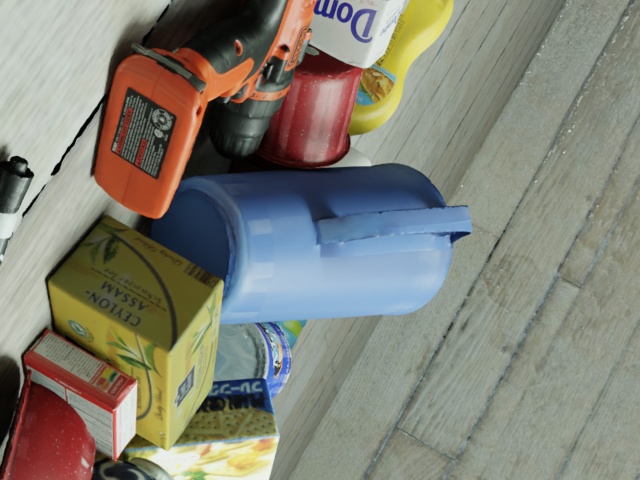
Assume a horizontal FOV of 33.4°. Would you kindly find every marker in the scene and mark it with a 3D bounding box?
[{"bbox_3d":[-0.176,0.010,0.560,0.121,0.020,0.020,-65,169,19],"label":"marker"}]

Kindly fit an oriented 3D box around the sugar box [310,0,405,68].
[{"bbox_3d":[0.026,-0.214,0.735,0.048,0.093,0.176,-46,161,-51],"label":"sugar box"}]

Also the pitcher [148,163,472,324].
[{"bbox_3d":[-0.006,0.001,0.841,0.242,0.145,0.149,-4,129,-48],"label":"pitcher"}]

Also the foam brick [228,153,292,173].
[{"bbox_3d":[-0.044,-0.056,0.940,0.078,0.051,0.053,-46,161,-55],"label":"foam brick"}]

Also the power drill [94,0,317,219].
[{"bbox_3d":[-0.071,-0.094,0.700,0.187,0.057,0.185,-53,168,-47],"label":"power drill"}]

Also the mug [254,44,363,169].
[{"bbox_3d":[-0.013,-0.123,0.841,0.117,0.093,0.082,-89,-170,-50],"label":"mug"}]

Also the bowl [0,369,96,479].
[{"bbox_3d":[-0.180,0.166,0.677,0.162,0.055,0.162,-166,-90,-77],"label":"bowl"}]

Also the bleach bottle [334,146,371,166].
[{"bbox_3d":[-0.034,-0.007,1.102,0.250,0.068,0.103,-47,163,-46],"label":"bleach bottle"}]

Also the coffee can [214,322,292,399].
[{"bbox_3d":[-0.089,0.118,1.047,0.103,0.103,0.140,-61,170,-2],"label":"coffee can"}]

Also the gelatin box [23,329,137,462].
[{"bbox_3d":[-0.163,0.108,0.736,0.030,0.073,0.089,-55,168,-33],"label":"gelatin box"}]

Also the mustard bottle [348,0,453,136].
[{"bbox_3d":[0.031,-0.150,0.927,0.191,0.096,0.058,-60,171,-9],"label":"mustard bottle"}]
